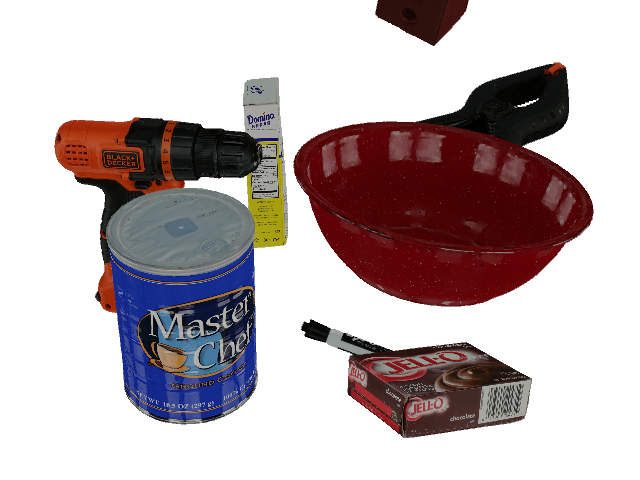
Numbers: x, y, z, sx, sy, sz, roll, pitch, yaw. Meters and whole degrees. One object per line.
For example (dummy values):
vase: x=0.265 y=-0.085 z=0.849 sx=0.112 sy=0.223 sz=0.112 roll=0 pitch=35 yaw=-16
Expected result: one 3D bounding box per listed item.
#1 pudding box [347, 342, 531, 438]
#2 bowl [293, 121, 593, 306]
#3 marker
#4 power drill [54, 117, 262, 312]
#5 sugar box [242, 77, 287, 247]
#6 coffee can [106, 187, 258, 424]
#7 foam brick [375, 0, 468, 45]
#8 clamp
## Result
pudding box: x=0.089 y=0.112 z=0.818 sx=0.113 sy=0.039 sz=0.090 roll=-1 pitch=15 yaw=-26
bowl: x=0.062 y=-0.010 z=0.584 sx=0.162 sy=0.055 sz=0.162 roll=6 pitch=27 yaw=-3
marker: x=0.038 y=0.107 z=1.075 sx=0.121 sy=0.020 sz=0.020 roll=21 pitch=1 yaw=4
power drill: x=-0.141 y=-0.021 z=0.967 sx=0.184 sy=0.188 sz=0.057 roll=5 pitch=28 yaw=10
sugar box: x=-0.064 y=-0.090 z=1.228 sx=0.048 sy=0.176 sz=0.093 roll=-5 pitch=26 yaw=0
coffee can: x=-0.097 y=0.047 z=0.776 sx=0.103 sy=0.140 sz=0.103 roll=1 pitch=34 yaw=-1
foam brick: x=0.078 y=-0.188 z=0.754 sx=0.053 sy=0.051 sz=0.078 roll=30 pitch=-33 yaw=14
clamp: x=0.158 y=-0.097 z=0.931 sx=0.209 sy=0.036 sz=0.165 roll=-30 pitch=39 yaw=-27
